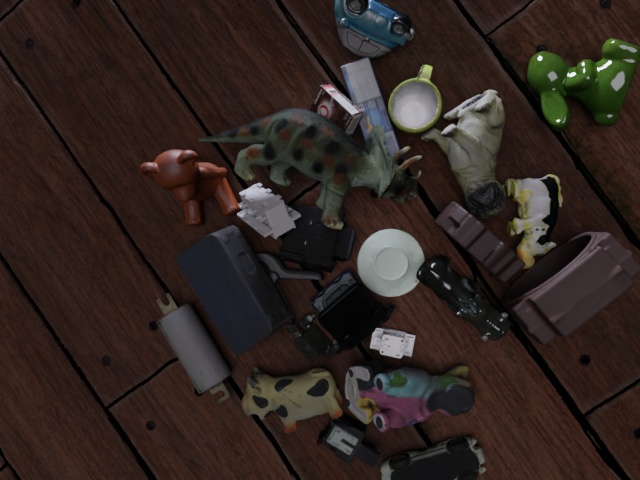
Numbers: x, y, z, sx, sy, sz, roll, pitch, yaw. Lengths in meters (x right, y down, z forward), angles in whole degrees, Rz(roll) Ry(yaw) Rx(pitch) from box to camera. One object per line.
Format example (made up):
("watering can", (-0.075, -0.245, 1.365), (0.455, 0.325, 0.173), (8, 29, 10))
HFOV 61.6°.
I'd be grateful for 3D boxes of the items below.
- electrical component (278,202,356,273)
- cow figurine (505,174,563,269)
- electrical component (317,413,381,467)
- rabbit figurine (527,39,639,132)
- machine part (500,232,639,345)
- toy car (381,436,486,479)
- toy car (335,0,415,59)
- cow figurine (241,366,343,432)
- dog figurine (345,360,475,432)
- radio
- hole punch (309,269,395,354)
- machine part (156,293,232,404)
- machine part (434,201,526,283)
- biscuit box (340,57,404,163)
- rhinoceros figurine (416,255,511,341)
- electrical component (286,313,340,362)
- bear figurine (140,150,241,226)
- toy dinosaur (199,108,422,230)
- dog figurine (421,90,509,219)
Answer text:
("electrical component", (-0.002, -0.003, 1.023), (0.134, 0.058, 0.115), (11, 79, 8))
("cow figurine", (0.393, -0.033, 0.976), (0.098, 0.068, 0.167), (-5, 93, 2))
("electrical component", (0.061, 0.390, 1.050), (0.119, 0.048, 0.074), (25, 96, 6))
("rabbit figurine", (0.449, -0.270, 0.949), (0.170, 0.121, 0.159), (21, 103, 25))
("machine part", (0.412, 0.075, 0.908), (0.201, 0.201, 0.087), (-39, 85, 8))
("toy car", (0.216, 0.433, 1.028), (0.202, 0.056, 0.073), (-19, 84, 7))
("toy car", (0.089, -0.391, 0.992), (0.162, 0.109, 0.103), (29, 120, -5))
("cow figurine", (-0.063, 0.299, 1.047), (0.195, 0.085, 0.127), (-18, 96, 11))
("dog figurine", (0.178, 0.282, 1.008), (0.219, 0.192, 0.108), (1, 90, -26))
("radio", (-0.165, 0.094, 1.034), (0.131, 0.073, 0.229), (-33, 89, 34))
("hole punch", (0.053, 0.131, 1.028), (0.142, 0.092, 0.115), (-41, 117, -1))
("machine part", (-0.250, 0.214, 1.072), (0.079, 0.079, 0.243), (-33, 87, 8))
("machine part", (0.276, 0.004, 0.943), (0.179, 0.179, 0.056), (43, 99, 4))
("biscuit box", (0.099, -0.233, 1.009), (0.059, 0.063, 0.202), (-19, 90, 8))
("rhinoceros figurine", (0.262, 0.102, 0.978), (0.190, 0.112, 0.073), (43, 95, 12))
("electrical component", (-0.009, 0.189, 1.044), (0.045, 0.078, 0.102), (-43, 83, 28))
("bear figurine", (-0.236, -0.097, 0.996), (0.120, 0.196, 0.132), (-17, 91, 5))
("toy dinosaur", (-0.015, -0.155, 0.936), (0.405, 0.131, 0.192), (28, 107, 2))
("dog figurine", (0.302, -0.154, 0.976), (0.172, 0.121, 0.190), (-38, 105, 0))
